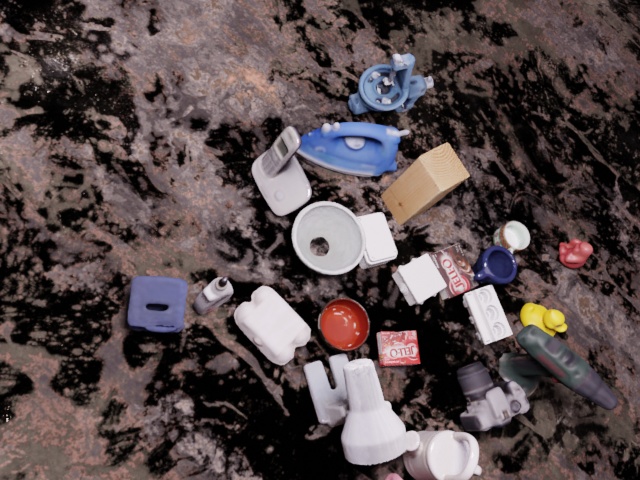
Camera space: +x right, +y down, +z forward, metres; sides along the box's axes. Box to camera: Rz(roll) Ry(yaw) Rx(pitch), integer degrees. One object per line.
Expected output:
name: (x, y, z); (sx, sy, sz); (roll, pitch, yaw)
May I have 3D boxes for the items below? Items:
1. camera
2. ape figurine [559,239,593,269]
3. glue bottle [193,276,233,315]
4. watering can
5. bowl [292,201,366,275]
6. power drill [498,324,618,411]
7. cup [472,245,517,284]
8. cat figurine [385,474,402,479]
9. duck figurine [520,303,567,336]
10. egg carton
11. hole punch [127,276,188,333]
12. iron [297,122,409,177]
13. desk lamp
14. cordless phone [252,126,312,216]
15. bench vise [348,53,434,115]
camera: (0.368, 0.332, 1.245); (0.143, 0.100, 0.137); (-17, 78, -24)
ape figurine: (0.655, 0.031, 1.457); (0.078, 0.092, 0.076); (-29, 83, -25)
glue bottle: (-0.195, 0.097, 1.090); (0.078, 0.173, 0.037); (-34, 85, -26)
watering can: (0.240, 0.423, 1.115); (0.173, 0.193, 0.101); (4, 70, -18)
bowl: (0.011, 0.004, 1.250); (0.168, 0.074, 0.167); (6, 70, -17)
power drill: (0.497, 0.286, 1.246); (0.229, 0.208, 0.076); (45, 64, 0)
cup: (0.391, 0.075, 1.347); (0.118, 0.094, 0.091); (-26, 81, -25)
cat figurine: (0.157, 0.520, 1.095); (0.067, 0.117, 0.128); (29, 65, -7)
duck figurine: (0.538, 0.188, 1.364); (0.104, 0.086, 0.078); (40, 64, -2)
egg carton: (-0.096, 0.173, 1.156); (0.150, 0.069, 0.107); (45, 64, 0)
hole punch: (-0.306, 0.124, 1.087); (0.109, 0.091, 0.101); (6, 70, -17)
iron: (0.072, -0.231, 1.317); (0.259, 0.141, 0.118); (4, 70, -18)
desk lamp: (0.064, 0.312, 1.083); (0.118, 0.213, 0.203); (-14, 76, -23)
cordless phone: (-0.067, -0.146, 1.214); (0.094, 0.184, 0.147); (-28, 82, -25)
bench vise: (0.186, -0.389, 1.369); (0.208, 0.219, 0.121); (-33, 84, -26)
